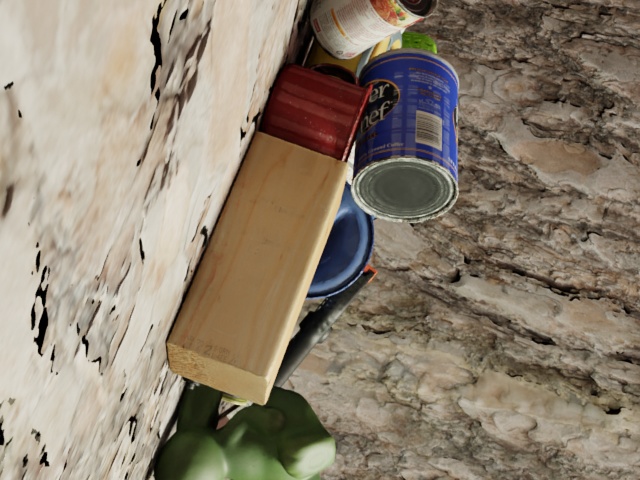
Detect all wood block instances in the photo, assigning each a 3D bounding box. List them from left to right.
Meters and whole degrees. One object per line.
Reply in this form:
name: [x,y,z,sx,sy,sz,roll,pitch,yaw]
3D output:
wood block: [-0.052,0.025,0.925,0.091,0.090,0.206,102,8,-66]

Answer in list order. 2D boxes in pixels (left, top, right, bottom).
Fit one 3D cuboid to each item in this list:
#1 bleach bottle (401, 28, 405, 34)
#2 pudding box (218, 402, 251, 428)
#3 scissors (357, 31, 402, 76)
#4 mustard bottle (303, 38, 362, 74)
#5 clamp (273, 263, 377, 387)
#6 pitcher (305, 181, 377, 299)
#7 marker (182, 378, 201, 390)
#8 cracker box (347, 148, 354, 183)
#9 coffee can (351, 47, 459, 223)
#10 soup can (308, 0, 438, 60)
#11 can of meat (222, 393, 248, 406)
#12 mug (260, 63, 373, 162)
bleach bottle: [0.098,-0.345,1.273,0.102,0.068,0.251,98,5,-76]
pudding box: [-0.110,0.229,1.318,0.113,0.039,0.090,-32,179,0]
scissors: [0.091,-0.260,1.203,0.202,0.016,0.096,-64,159,2]
mustard bottle: [0.023,-0.210,1.075,0.096,0.058,0.191,179,-68,-82]
clamp: [-0.009,0.111,1.285,0.210,0.036,0.164,-50,180,6]
pitcher: [-0.008,0.001,1.190,0.243,0.149,0.145,119,-12,-83]
marker: [-0.107,0.088,1.044,0.020,0.020,0.121,85,26,-84]
cracker box: [0.037,-0.118,1.355,0.163,0.072,0.214,-22,139,-49]
coffee can: [0.085,-0.103,1.046,0.103,0.102,0.140,106,-9,-55]
soup can: [0.047,-0.213,0.968,0.102,0.068,0.068,-22,-144,44]
can of meat: [-0.099,0.140,1.239,0.102,0.057,0.084,62,45,-88]
mug: [-0.002,-0.120,0.980,0.093,0.081,0.117,106,4,-56]
